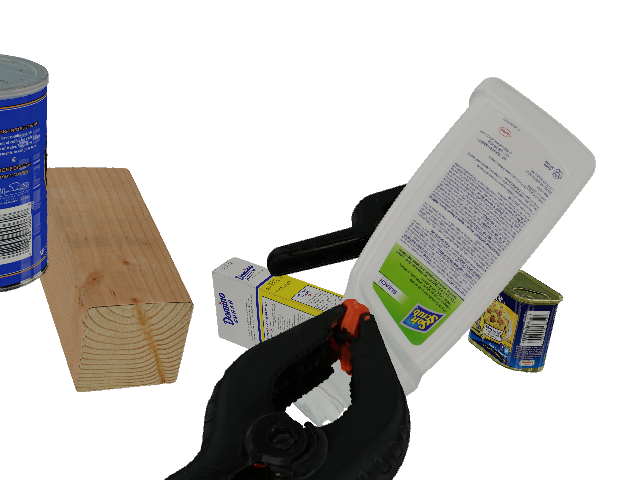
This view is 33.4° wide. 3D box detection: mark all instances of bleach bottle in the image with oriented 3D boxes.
[{"bbox_3d":[0.068,0.015,0.707,0.102,0.250,0.068,40,-10,11],"label":"bleach bottle"}]

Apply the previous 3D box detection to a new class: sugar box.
[{"bbox_3d":[-0.034,0.086,1.150,0.176,0.093,0.048,21,38,32],"label":"sugar box"}]

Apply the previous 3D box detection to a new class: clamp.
[{"bbox_3d":[-0.007,0.091,0.389,0.120,0.039,0.171,26,50,18],"label":"clamp"},{"bbox_3d":[0.071,0.004,0.970,0.165,0.036,0.209,22,35,22],"label":"clamp"}]

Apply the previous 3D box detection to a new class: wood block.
[{"bbox_3d":[-0.191,0.027,0.942,0.090,0.091,0.206,-2,36,-27],"label":"wood block"}]

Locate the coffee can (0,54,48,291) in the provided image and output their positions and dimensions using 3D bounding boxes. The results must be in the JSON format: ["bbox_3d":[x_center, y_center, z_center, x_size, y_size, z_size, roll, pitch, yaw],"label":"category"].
[{"bbox_3d":[-0.237,-0.048,0.723,0.103,0.140,0.103,5,22,-2],"label":"coffee can"}]

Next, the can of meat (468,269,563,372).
[{"bbox_3d":[0.205,0.083,1.138,0.057,0.084,0.102,2,18,-24],"label":"can of meat"}]
